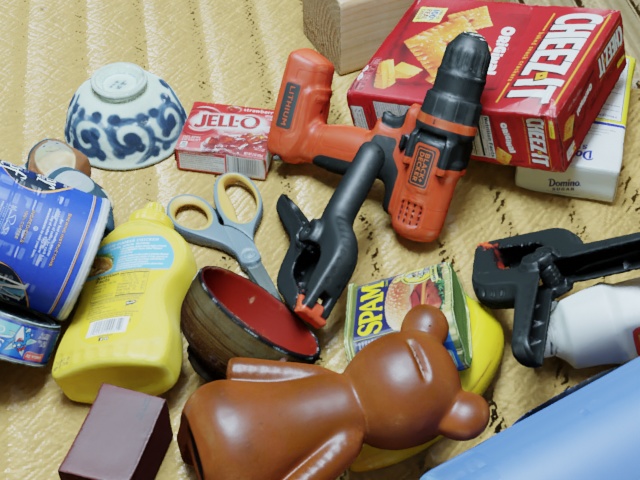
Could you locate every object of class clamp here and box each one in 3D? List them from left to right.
[{"bbox_3d":[-0.006,0.001,0.891,0.039,0.120,0.171,35,50,-23],"label":"clamp"},{"bbox_3d":[0.184,0.022,0.817,0.164,0.036,0.210,-29,15,-5],"label":"clamp"}]

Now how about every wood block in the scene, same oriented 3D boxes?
[{"bbox_3d":[0.092,-0.261,1.133,0.205,0.090,0.091,-20,48,-17],"label":"wood block"}]

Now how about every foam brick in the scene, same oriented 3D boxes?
[{"bbox_3d":[-0.144,0.152,0.764,0.053,0.051,0.078,13,48,11],"label":"foam brick"}]

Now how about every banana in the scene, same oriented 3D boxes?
[{"bbox_3d":[0.093,0.109,0.817,0.070,0.037,0.197,-2,35,40],"label":"banana"}]

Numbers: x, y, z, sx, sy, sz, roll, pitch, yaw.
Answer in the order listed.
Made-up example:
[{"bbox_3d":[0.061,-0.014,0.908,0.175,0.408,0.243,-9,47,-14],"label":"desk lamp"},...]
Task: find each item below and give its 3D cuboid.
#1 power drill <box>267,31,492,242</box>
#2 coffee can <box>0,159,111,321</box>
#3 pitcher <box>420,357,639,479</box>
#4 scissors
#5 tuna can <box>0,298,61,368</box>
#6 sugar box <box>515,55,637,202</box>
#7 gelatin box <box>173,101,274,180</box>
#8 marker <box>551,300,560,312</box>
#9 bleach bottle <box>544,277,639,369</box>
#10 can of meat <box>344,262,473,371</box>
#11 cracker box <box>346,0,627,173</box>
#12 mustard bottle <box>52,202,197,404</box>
[{"bbox_3d":[0.050,-0.110,0.944,0.188,0.184,0.057,24,15,30],"label":"power drill"},{"bbox_3d":[-0.246,-0.009,0.826,0.140,0.103,0.102,22,44,-16],"label":"coffee can"},{"bbox_3d":[0.187,0.156,0.717,0.242,0.149,0.145,-21,65,-15],"label":"pitcher"},{"bbox_3d":[-0.081,0.015,0.920,0.096,0.016,0.202,-8,47,-5],"label":"scissors"},{"bbox_3d":[-0.244,0.067,0.821,0.086,0.086,0.034,21,89,19],"label":"tuna can"},{"bbox_3d":[0.246,-0.114,1.021,0.093,0.048,0.176,10,50,14],"label":"sugar box"},{"bbox_3d":[-0.087,-0.097,1.017,0.089,0.030,0.073,8,47,8],"label":"gelatin box"},{"bbox_3d":[0.238,0.053,0.878,0.121,0.020,0.020,-8,47,-7],"label":"marker"},{"bbox_3d":[0.284,0.061,0.829,0.251,0.102,0.068,-10,52,2],"label":"bleach bottle"},{"bbox_3d":[0.068,0.066,0.811,0.084,0.057,0.102,-16,28,14],"label":"can of meat"},{"bbox_3d":[0.155,-0.154,1.000,0.214,0.072,0.164,12,51,33],"label":"cracker box"},{"bbox_3d":[-0.150,0.040,0.865,0.096,0.058,0.191,-11,44,15],"label":"mustard bottle"}]
